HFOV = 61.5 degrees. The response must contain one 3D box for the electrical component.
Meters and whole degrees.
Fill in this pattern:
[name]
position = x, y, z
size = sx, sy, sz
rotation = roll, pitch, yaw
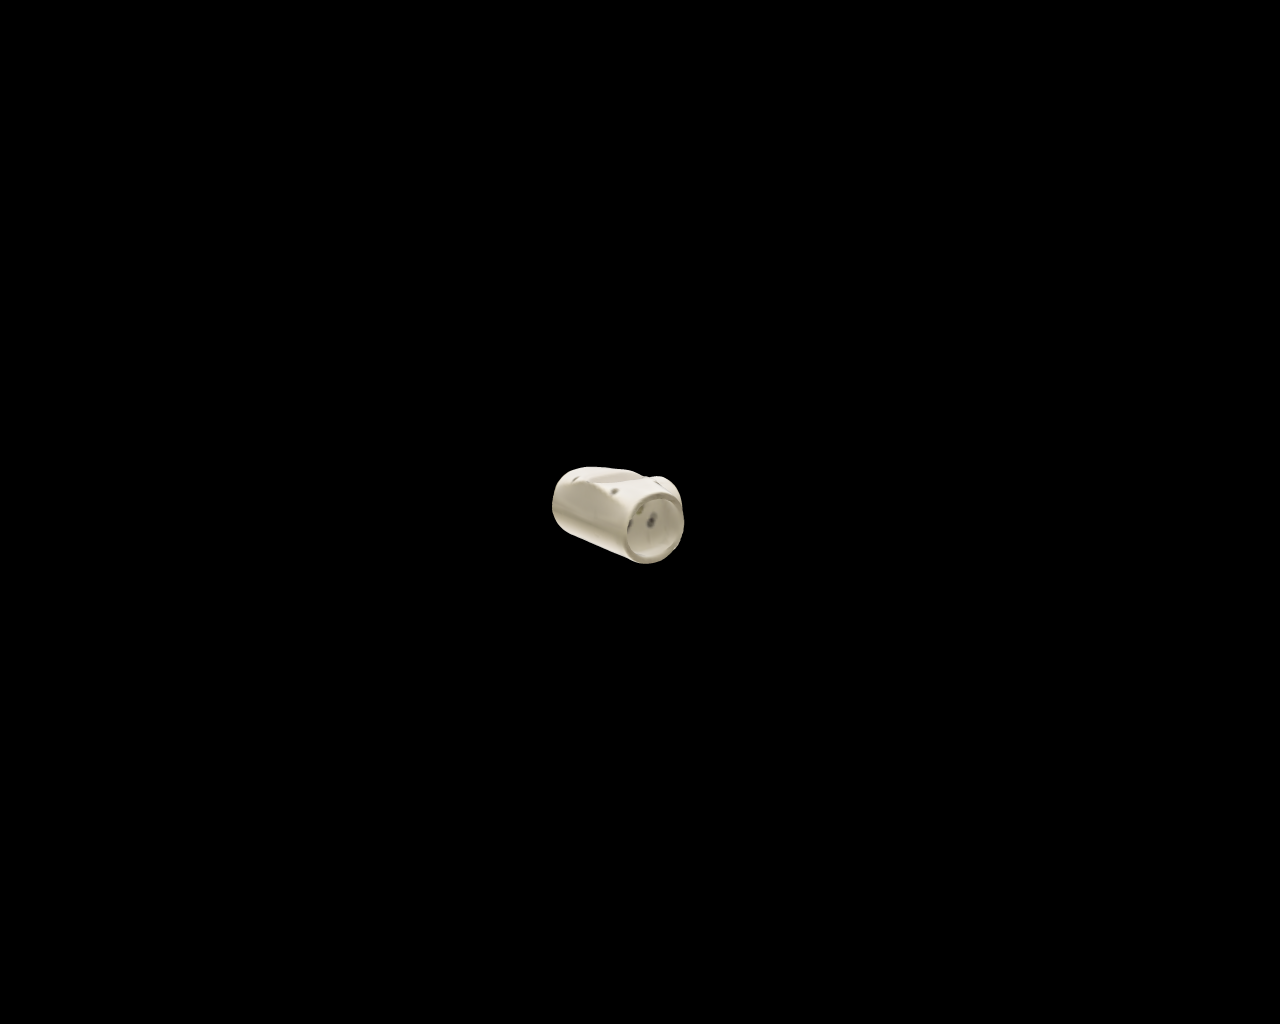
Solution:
[electrical component]
position = 0.001, -0.003, 0.650
size = 0.079, 0.043, 0.077
rotation = -11, 19, -34
